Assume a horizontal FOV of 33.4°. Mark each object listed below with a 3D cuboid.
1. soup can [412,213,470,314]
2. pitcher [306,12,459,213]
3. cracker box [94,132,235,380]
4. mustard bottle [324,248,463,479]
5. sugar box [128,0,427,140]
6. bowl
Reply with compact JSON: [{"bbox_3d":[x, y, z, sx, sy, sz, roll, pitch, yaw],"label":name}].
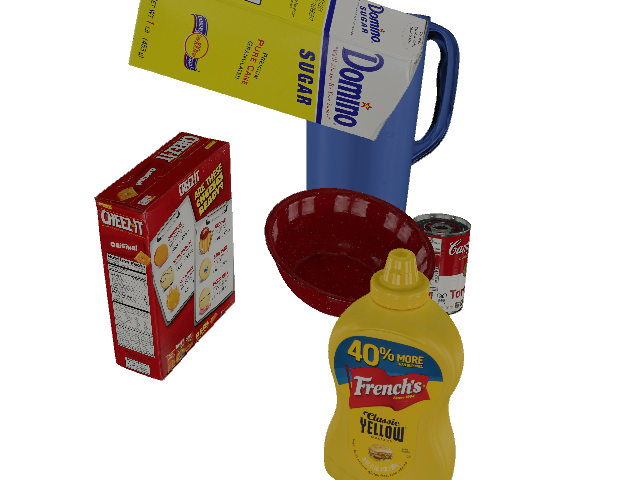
[{"bbox_3d":[0.135,0.028,1.234,0.068,0.102,0.068,2,20,-1],"label":"soup can"},{"bbox_3d":[0.055,-0.129,1.155,0.149,0.243,0.144,8,11,26],"label":"pitcher"},{"bbox_3d":[-0.161,0.015,1.146,0.072,0.214,0.164,14,35,21],"label":"cracker box"},{"bbox_3d":[0.053,0.094,0.766,0.096,0.192,0.058,11,28,19],"label":"mustard bottle"},{"bbox_3d":[-0.029,-0.127,0.691,0.176,0.048,0.093,18,-31,-7],"label":"sugar box"},{"bbox_3d":[0.023,0.022,0.994,0.162,0.055,0.162,9,39,-8],"label":"bowl"}]
